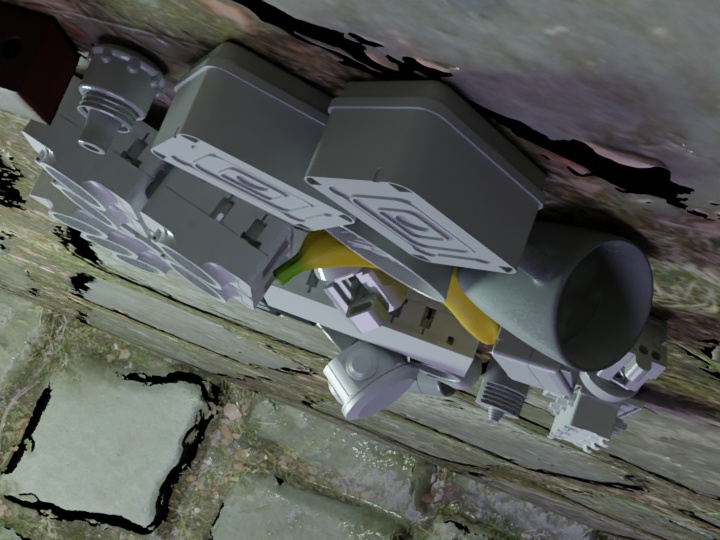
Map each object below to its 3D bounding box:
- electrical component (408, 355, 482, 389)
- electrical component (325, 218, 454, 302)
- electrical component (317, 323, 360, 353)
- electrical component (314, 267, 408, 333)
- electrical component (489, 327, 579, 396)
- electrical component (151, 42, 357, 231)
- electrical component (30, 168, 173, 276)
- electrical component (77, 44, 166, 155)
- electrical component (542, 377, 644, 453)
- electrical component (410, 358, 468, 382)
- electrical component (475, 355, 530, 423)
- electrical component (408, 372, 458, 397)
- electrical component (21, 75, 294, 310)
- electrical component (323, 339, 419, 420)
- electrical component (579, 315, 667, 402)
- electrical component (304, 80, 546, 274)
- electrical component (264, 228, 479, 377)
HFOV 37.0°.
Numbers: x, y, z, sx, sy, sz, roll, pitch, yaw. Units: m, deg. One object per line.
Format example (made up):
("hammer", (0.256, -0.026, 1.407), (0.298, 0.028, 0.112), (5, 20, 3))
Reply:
("electrical component", (0.078, 0.091, 1.137), (0.079, 0.043, 0.077), (11, 164, 38))
("electrical component", (0.018, -0.025, 0.685), (0.099, 0.064, 0.099), (20, 168, 5))
("electrical component", (-0.012, 0.034, 1.009), (0.076, 0.066, 0.047), (48, 176, 19))
("electrical component", (0.000, 0.000, 0.815), (0.058, 0.078, 0.057), (-21, 122, 27))
("electrical component", (0.147, 0.057, 0.830), (0.061, 0.061, 0.096), (16, 167, 24))
("electrical component", (-0.051, -0.073, 0.610), (0.113, 0.057, 0.078), (26, 167, -22))
("electrical component", (-0.214, -0.050, 0.973), (0.089, 0.061, 0.150), (15, 167, 25))
("electrical component", (-0.148, -0.100, 0.642), (0.048, 0.062, 0.048), (20, 168, 5))
("electrical component", (0.222, 0.139, 1.056), (0.079, 0.063, 0.121), (20, 168, 5))
("electrical component", (0.080, 0.070, 1.010), (0.058, 0.057, 0.078), (20, 168, 4))
("electrical component", (0.137, 0.102, 0.998), (0.043, 0.081, 0.043), (20, 168, 5))
("electrical component", (0.083, 0.115, 1.211), (0.047, 0.055, 0.055), (7, 161, 38))
("electrical component", (-0.141, -0.048, 0.764), (0.186, 0.060, 0.105), (34, 168, 3))
("electrical component", (0.010, 0.097, 0.984), (0.051, 0.080, 0.080), (55, 179, 19))
("electrical component", (0.189, 0.063, 0.772), (0.048, 0.066, 0.055), (23, 134, -7))
("electrical component", (0.037, -0.049, 0.568), (0.078, 0.057, 0.113), (9, 163, 45))
("electrical component", (0.014, 0.024, 0.912), (0.186, 0.060, 0.105), (20, 168, 6))
